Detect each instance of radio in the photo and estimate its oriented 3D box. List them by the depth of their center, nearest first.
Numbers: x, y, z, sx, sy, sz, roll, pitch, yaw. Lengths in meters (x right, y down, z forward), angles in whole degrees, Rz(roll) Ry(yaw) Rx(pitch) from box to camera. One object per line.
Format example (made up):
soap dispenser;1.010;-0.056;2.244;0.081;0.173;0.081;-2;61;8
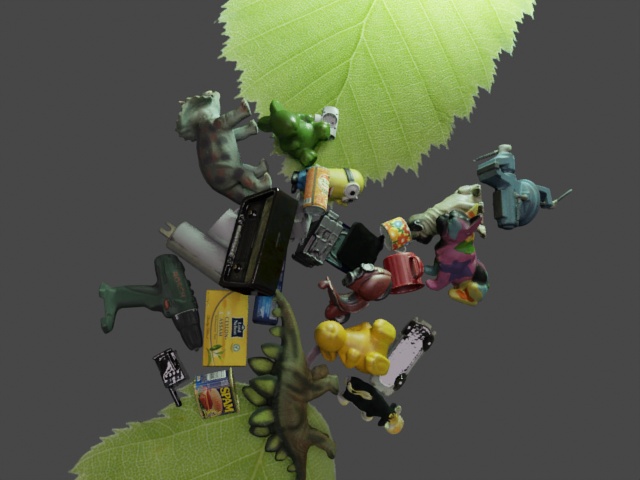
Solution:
radio;-0.136;0.007;1.180;0.073;0.131;0.229;31;64;-39

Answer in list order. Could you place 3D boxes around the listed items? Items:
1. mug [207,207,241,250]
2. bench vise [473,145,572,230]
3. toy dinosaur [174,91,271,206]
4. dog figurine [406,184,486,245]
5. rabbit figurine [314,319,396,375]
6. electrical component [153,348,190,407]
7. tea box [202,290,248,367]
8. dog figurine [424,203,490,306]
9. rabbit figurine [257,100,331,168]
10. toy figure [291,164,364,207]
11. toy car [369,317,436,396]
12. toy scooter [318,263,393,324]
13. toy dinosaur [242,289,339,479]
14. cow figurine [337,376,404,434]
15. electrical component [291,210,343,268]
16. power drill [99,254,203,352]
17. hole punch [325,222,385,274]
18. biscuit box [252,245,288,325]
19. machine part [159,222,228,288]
mug;-0.195;-0.018;1.276;0.107;0.081;0.109;46;66;-7
bench vise;0.514;-0.127;1.377;0.240;0.129;0.223;8;64;-26
toy dinosaur;-0.230;-0.198;1.300;0.192;0.131;0.404;-16;83;3
dog figurine;0.312;-0.070;1.353;0.191;0.172;0.121;-5;112;16
rabbit figurine;0.060;0.223;1.200;0.173;0.162;0.122;22;74;-24
electrical component;-0.316;0.299;1.172;0.048;0.074;0.119;-28;75;-11
tea box;-0.213;0.201;1.215;0.098;0.068;0.169;1;74;-9
dog figurine;0.340;0.028;1.252;0.192;0.219;0.108;23;29;0
rabbit figurine;-0.069;-0.275;1.296;0.159;0.170;0.121;38;95;18
toy figure;0.019;-0.143;1.331;0.180;0.082;0.089;8;74;-3
toy car;0.195;0.270;1.257;0.073;0.056;0.202;38;72;10
toy scooter;0.070;0.110;1.225;0.184;0.135;0.075;-37;37;9
toy dinosaur;-0.063;0.321;1.163;0.198;0.105;0.471;3;76;-19
cow figurine;0.124;0.368;1.200;0.167;0.098;0.068;34;67;3
electrical component;-0.003;-0.004;1.270;0.058;0.115;0.134;33;73;-14
power drill;-0.380;0.153;1.201;0.207;0.086;0.232;-11;76;-6
hole punch;0.076;0.024;1.300;0.115;0.092;0.142;40;69;-30
biscuit box;-0.116;0.097;1.258;0.059;0.063;0.202;9;75;-7
machine part;-0.266;0.034;1.248;0.243;0.079;0.079;34;74;3
